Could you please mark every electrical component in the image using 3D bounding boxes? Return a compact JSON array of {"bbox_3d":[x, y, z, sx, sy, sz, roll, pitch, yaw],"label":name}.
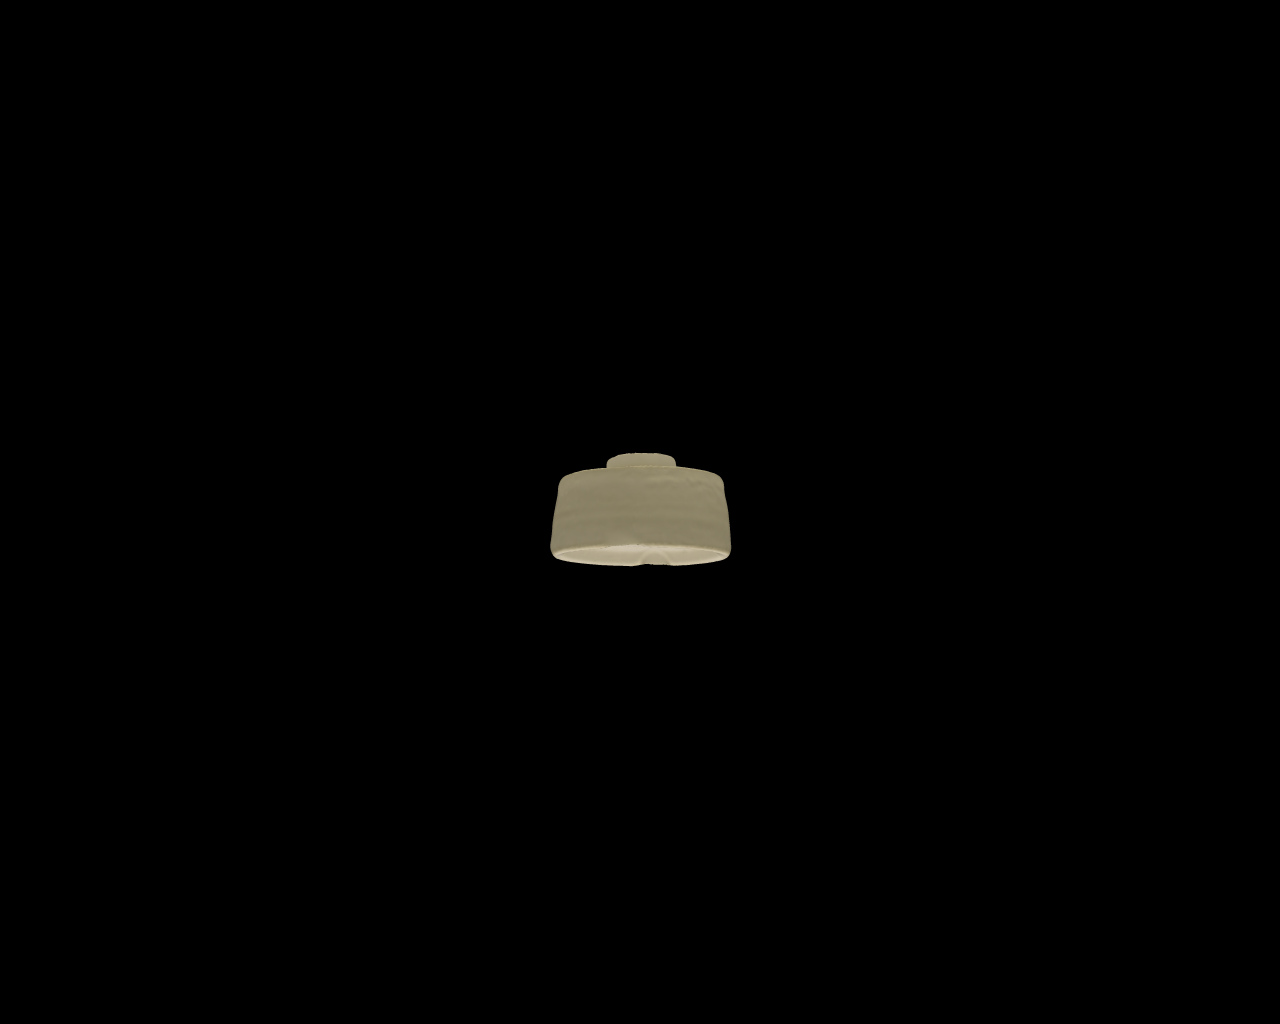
[{"bbox_3d":[0.001,-0.003,0.650,0.108,0.060,0.108,0,-9,0],"label":"electrical component"}]
